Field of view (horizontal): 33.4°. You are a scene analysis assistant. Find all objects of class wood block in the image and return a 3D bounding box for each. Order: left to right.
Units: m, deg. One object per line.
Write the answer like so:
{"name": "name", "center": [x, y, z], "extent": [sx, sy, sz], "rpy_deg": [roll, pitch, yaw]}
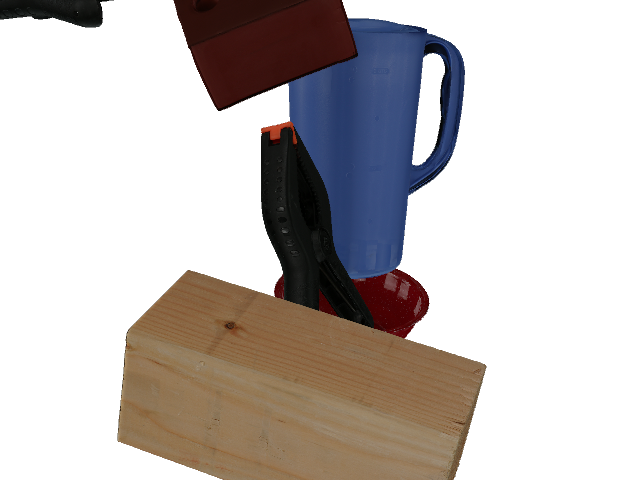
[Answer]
{"name": "wood block", "center": [-0.012, 0.102, 0.671], "extent": [0.206, 0.090, 0.090], "rpy_deg": [17, 29, 13]}

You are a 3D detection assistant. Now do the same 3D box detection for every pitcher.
{"name": "pitcher", "center": [0.041, -0.091, 1.034], "extent": [0.149, 0.243, 0.144], "rpy_deg": [13, 20, 35]}

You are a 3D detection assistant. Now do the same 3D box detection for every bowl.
{"name": "bowl", "center": [0.031, 0.078, 1.119], "extent": [0.162, 0.055, 0.162], "rpy_deg": [3, 27, -2]}

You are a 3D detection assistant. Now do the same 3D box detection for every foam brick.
{"name": "foam brick", "center": [-0.029, -0.111, 0.529], "extent": [0.078, 0.053, 0.051], "rpy_deg": [-22, -32, 3]}

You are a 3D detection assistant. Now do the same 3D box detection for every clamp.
{"name": "clamp", "center": [-0.195, -0.188, 0.798], "extent": [0.172, 0.039, 0.120], "rpy_deg": [12, 24, 28]}
{"name": "clamp", "center": [-0.007, 0.008, 0.870], "extent": [0.036, 0.210, 0.164], "rpy_deg": [-10, 3, 22]}
